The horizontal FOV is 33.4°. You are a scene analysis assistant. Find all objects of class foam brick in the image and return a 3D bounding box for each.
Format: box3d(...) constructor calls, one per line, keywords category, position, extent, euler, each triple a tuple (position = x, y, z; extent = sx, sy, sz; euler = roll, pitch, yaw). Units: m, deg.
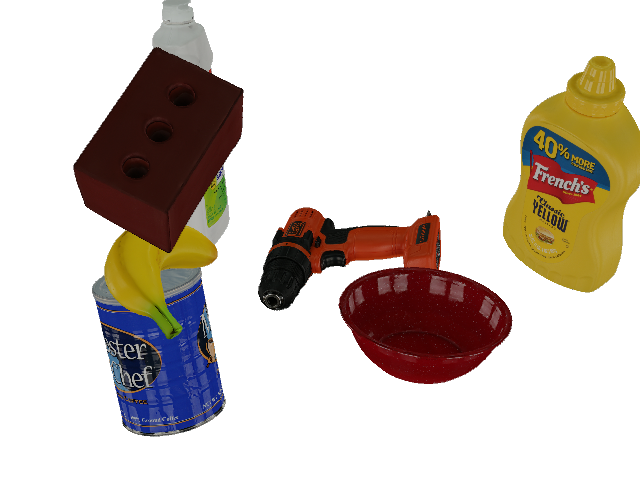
box3d(category="foam brick", position=(-0.079, -0.045, 0.534), extent=(0.053, 0.078, 0.051), euler=(27, -20, 5))

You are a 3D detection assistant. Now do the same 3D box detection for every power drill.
box3d(category="power drill", position=(0.034, 0.020, 1.165), extent=(0.188, 0.057, 0.184), euler=(2, 31, 12))

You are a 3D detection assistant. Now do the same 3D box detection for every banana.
box3d(category="banana", position=(-0.117, 0.018, 0.770), extent=(0.037, 0.069, 0.197), euler=(-38, 10, 12))

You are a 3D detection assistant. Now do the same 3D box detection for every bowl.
box3d(category="bowl", position=(0.097, 0.087, 1.006), extent=(0.162, 0.055, 0.162), euler=(3, 28, -2))

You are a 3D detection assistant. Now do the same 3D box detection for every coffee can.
box3d(category="coffee can", position=(-0.152, 0.100, 1.016), extent=(0.103, 0.140, 0.103), euler=(-8, 18, 2))

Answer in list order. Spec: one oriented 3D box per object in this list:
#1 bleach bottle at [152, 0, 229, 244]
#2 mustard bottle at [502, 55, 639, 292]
box3d(category="bleach bottle", position=(-0.140, -0.118, 1.093), extent=(0.068, 0.251, 0.102), euler=(5, 27, 13))
box3d(category="mustard bottle", position=(0.194, -0.055, 0.806), extent=(0.058, 0.192, 0.096), euler=(-30, 52, -29))
